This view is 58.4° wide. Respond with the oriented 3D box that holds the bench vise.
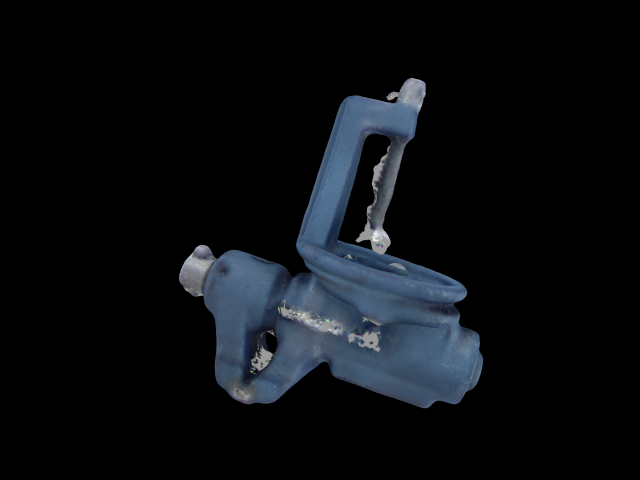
[{"bbox_3d":[0.005,0.002,0.388,0.207,0.220,0.121,0,4,-7],"label":"bench vise"}]
